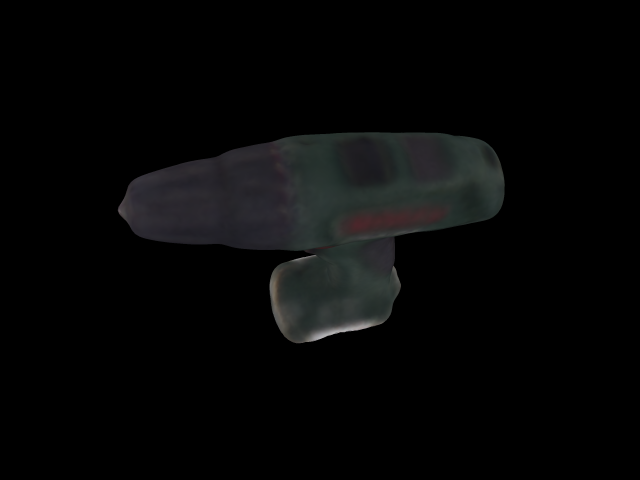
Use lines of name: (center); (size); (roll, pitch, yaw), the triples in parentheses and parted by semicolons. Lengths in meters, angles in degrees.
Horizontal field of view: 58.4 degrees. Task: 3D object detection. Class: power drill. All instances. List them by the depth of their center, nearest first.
power drill: (0.004, 0.001, 0.400); (0.229, 0.208, 0.075); (-14, 64, -7)
